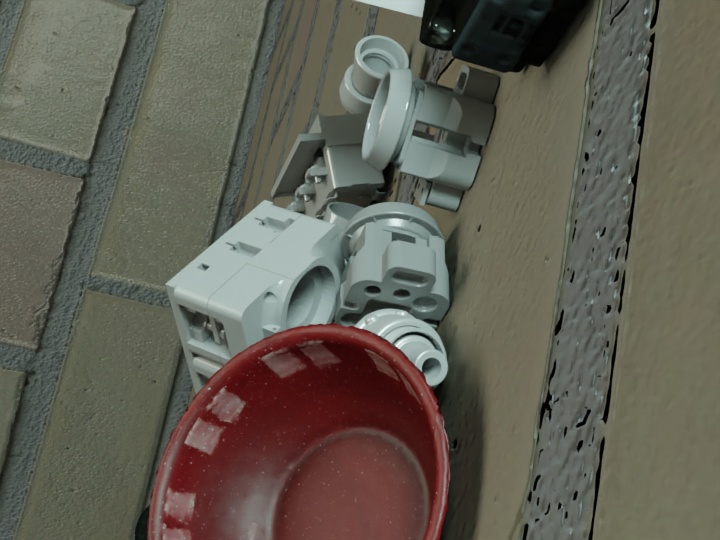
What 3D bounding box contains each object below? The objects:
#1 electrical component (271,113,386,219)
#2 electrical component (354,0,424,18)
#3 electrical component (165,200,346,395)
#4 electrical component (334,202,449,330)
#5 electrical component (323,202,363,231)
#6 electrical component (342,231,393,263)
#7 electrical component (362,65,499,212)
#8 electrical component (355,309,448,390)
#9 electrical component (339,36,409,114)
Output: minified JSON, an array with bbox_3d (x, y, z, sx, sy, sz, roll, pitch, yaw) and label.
[{"bbox_3d":[-0.019,-0.072,0.851,0.121,0.079,0.063,131,130,-68],"label":"electrical component"},{"bbox_3d":[0.028,-0.180,0.621,0.078,0.113,0.057,-107,31,-71],"label":"electrical component"},{"bbox_3d":[-0.046,0.050,0.631,0.089,0.062,0.150,-45,-39,-38],"label":"electrical component"},{"bbox_3d":[0.017,0.001,0.581,0.078,0.058,0.057,115,162,-49],"label":"electrical component"},{"bbox_3d":[-0.013,0.000,0.780,0.079,0.043,0.077,-101,28,-67],"label":"electrical component"},{"bbox_3d":[0.000,0.000,0.685,0.047,0.055,0.055,164,120,-74],"label":"electrical component"},{"bbox_3d":[0.036,-0.077,0.591,0.058,0.057,0.078,-110,36,-72],"label":"electrical component"},{"bbox_3d":[0.023,0.045,0.531,0.062,0.048,0.048,-174,99,-70],"label":"electrical component"},{"bbox_3d":[0.010,-0.155,0.869,0.055,0.045,0.045,120,162,-56],"label":"electrical component"}]
